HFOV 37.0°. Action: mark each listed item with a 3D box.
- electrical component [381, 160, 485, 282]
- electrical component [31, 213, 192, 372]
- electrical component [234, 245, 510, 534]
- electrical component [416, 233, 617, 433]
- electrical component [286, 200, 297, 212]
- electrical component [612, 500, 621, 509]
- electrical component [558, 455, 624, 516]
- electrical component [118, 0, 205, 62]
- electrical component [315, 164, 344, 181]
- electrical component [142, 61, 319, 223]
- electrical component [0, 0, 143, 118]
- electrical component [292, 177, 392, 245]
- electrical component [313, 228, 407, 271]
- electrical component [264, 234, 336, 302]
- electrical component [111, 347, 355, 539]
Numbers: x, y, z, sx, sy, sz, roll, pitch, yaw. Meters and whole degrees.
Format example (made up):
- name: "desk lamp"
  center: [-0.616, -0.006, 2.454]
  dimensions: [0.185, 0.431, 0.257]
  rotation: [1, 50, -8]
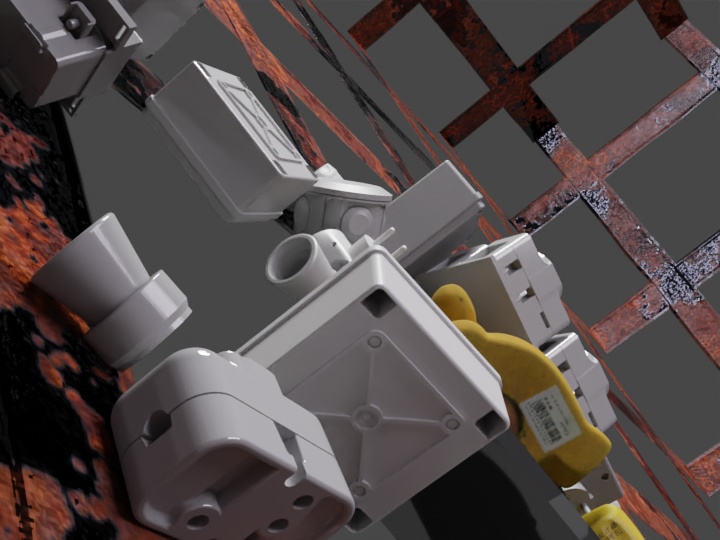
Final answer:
- name: "electrical component"
  center: [0.053, -0.035, 0.990]
  dimensions: [0.056, 0.109, 0.108]
  rotation: [51, -10, 10]
- name: "electrical component"
  center: [-0.106, 0.010, 0.461]
  dimensions: [0.055, 0.045, 0.045]
  rotation: [50, 11, -9]
- name: "electrical component"
  center: [0.003, 0.063, 0.558]
  dimensions: [0.108, 0.109, 0.056]
  rotation: [47, 15, -19]
- name: "electrical component"
  center: [0.141, 0.067, 0.957]
  dimensions: [0.105, 0.060, 0.186]
  rotation: [-16, -78, 55]
- name: "electrical component"
  center: [-0.056, -0.067, 0.924]
  dimensions: [0.035, 0.035, 0.061]
  rotation: [53, 13, 7]
- name: "electrical component"
  center: [0.192, 0.202, 0.997]
  dimensions: [0.095, 0.054, 0.059]
  rotation: [57, 13, 24]
- name: "electrical component"
  center: [0.146, 0.164, 0.772]
  dimensions: [0.047, 0.083, 0.075]
  rotation: [61, 1, -19]
- name: "electrical component"
  center: [-0.170, -0.200, 0.789]
  dimensions: [0.057, 0.078, 0.113]
  rotation: [48, 11, 0]
- name: "electrical component"
  center: [-0.027, -0.065, 1.007]
  dimensions: [0.062, 0.043, 0.043]
  rotation: [51, 11, -8]
- name: "electrical component"
  center: [-0.093, -0.092, 0.800]
  dimensions: [0.108, 0.056, 0.109]
  rotation: [52, 11, 5]
- name: "electrical component"
  center: [-0.186, -0.151, 0.587]
  dimensions: [0.121, 0.079, 0.063]
  rotation: [52, 41, 4]
- name: "electrical component"
  center: [-0.016, -0.047, 0.885]
  dimensions: [0.080, 0.051, 0.080]
  rotation: [8, 7, -1]
- name: "electrical component"
  center: [0.000, 0.000, 0.816]
  dimensions: [0.077, 0.079, 0.043]
  rotation: [58, 13, 30]
- name: "electrical component"
  center: [-0.032, 0.011, 0.761]
  dimensions: [0.065, 0.044, 0.044]
  rotation: [48, 11, -40]
- name: "electrical component"
  center: [-0.052, 0.076, 0.439]
  dimensions: [0.095, 0.054, 0.059]
  rotation: [40, 16, -45]
